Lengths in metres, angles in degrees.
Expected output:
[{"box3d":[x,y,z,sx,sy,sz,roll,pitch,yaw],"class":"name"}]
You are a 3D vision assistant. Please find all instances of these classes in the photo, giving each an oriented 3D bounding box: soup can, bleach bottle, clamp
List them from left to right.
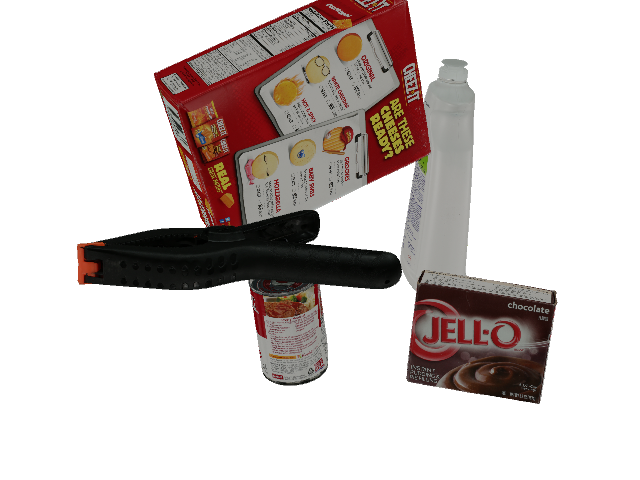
[{"box3d":[-0.059,0.011,0.737,0.209,0.036,0.165,-6,14,-27],"class":"clamp"},{"box3d":[-0.029,0.080,1.033,0.068,0.102,0.068,-6,25,2],"class":"soup can"},{"box3d":[0.136,-0.073,1.182,0.068,0.251,0.102,0,25,-10],"class":"bleach bottle"}]

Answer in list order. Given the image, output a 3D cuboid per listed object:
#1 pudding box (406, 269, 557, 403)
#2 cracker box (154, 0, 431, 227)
[{"box3d":[0.131,0.078,0.873,0.113,0.090,0.039,8,22,9],"class":"pudding box"},{"box3d":[-0.020,-0.109,0.923,0.213,0.164,0.072,-27,43,-14],"class":"cracker box"}]
